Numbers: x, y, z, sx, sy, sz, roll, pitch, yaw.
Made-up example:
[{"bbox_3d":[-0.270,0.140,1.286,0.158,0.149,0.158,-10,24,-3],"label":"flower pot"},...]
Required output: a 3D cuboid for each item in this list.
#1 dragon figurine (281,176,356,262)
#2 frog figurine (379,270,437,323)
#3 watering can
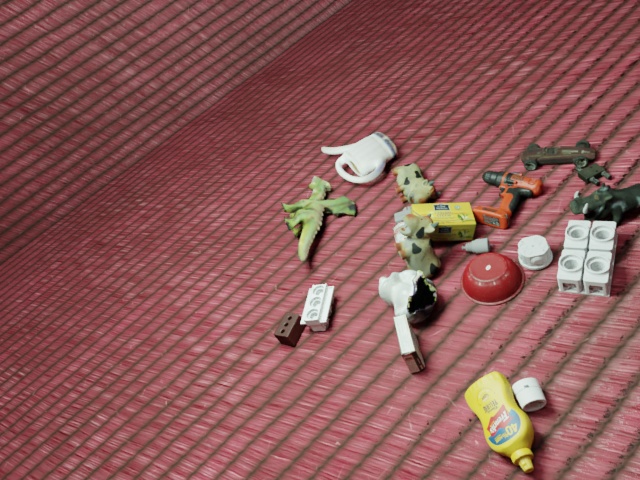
[{"bbox_3d":[0.005,-0.088,1.744,0.243,0.119,0.420,-20,40,0],"label":"dragon figurine"},{"bbox_3d":[0.223,0.147,1.348,0.122,0.139,0.158,9,-12,-27],"label":"frog figurine"},{"bbox_3d":[0.147,-0.322,1.898,0.225,0.102,0.354,-33,39,-4],"label":"watering can"}]
